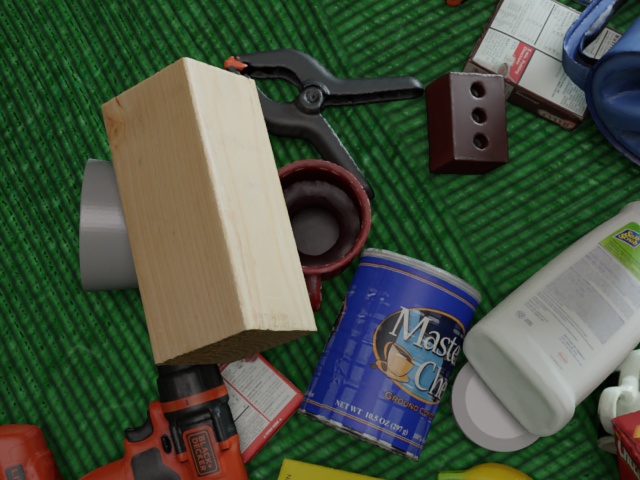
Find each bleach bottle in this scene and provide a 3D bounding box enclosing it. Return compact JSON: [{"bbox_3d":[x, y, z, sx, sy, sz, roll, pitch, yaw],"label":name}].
[{"bbox_3d":[0.233,0.043,0.847,0.250,0.068,0.102,-33,75,-26],"label":"bleach bottle"}]

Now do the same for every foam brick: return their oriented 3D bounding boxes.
[{"bbox_3d":[0.123,-0.098,0.899,0.053,0.051,0.078,1,80,-18],"label":"foam brick"}]

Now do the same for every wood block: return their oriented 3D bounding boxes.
[{"bbox_3d":[-0.084,-0.017,0.800,0.091,0.090,0.206,-24,73,31],"label":"wood block"}]

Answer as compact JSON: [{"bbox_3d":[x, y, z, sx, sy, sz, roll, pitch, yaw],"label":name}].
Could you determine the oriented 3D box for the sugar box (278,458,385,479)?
[{"bbox_3d":[0.047,0.232,0.817,0.176,0.048,0.093,7,58,14],"label":"sugar box"}]

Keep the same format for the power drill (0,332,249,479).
[{"bbox_3d":[-0.157,0.156,0.834,0.188,0.057,0.184,-18,86,7],"label":"power drill"}]

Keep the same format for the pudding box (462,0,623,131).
[{"bbox_3d":[0.193,-0.160,0.925,0.113,0.039,0.090,28,78,3],"label":"pudding box"}]

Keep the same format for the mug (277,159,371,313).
[{"bbox_3d":[-0.006,0.001,0.871,0.093,0.081,0.117,-3,78,0],"label":"mug"}]

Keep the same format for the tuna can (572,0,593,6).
[{"bbox_3d":[0.249,-0.252,0.945,0.086,0.034,0.086,0,78,0],"label":"tuna can"}]

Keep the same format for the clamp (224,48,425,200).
[{"bbox_3d":[0.003,-0.123,0.920,0.171,0.039,0.120,34,70,4],"label":"clamp"}]

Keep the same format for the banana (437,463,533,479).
[{"bbox_3d":[0.176,0.251,0.847,0.070,0.037,0.198,-37,78,16],"label":"banana"}]

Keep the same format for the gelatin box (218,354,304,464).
[{"bbox_3d":[-0.067,0.126,0.874,0.089,0.030,0.073,42,83,8],"label":"gelatin box"}]

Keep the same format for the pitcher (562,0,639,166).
[{"bbox_3d":[0.323,-0.178,0.870,0.149,0.145,0.242,47,67,-15],"label":"pitcher"}]

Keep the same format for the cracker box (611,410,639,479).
[{"bbox_3d":[0.313,0.209,0.784,0.164,0.072,0.213,-16,114,-3],"label":"cracker box"}]

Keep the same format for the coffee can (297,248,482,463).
[{"bbox_3d":[0.055,0.091,0.843,0.103,0.103,0.140,22,80,4],"label":"coffee can"}]

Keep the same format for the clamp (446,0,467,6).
[{"bbox_3d":[0.134,-0.313,0.956,0.164,0.036,0.210,20,80,5],"label":"clamp"}]
